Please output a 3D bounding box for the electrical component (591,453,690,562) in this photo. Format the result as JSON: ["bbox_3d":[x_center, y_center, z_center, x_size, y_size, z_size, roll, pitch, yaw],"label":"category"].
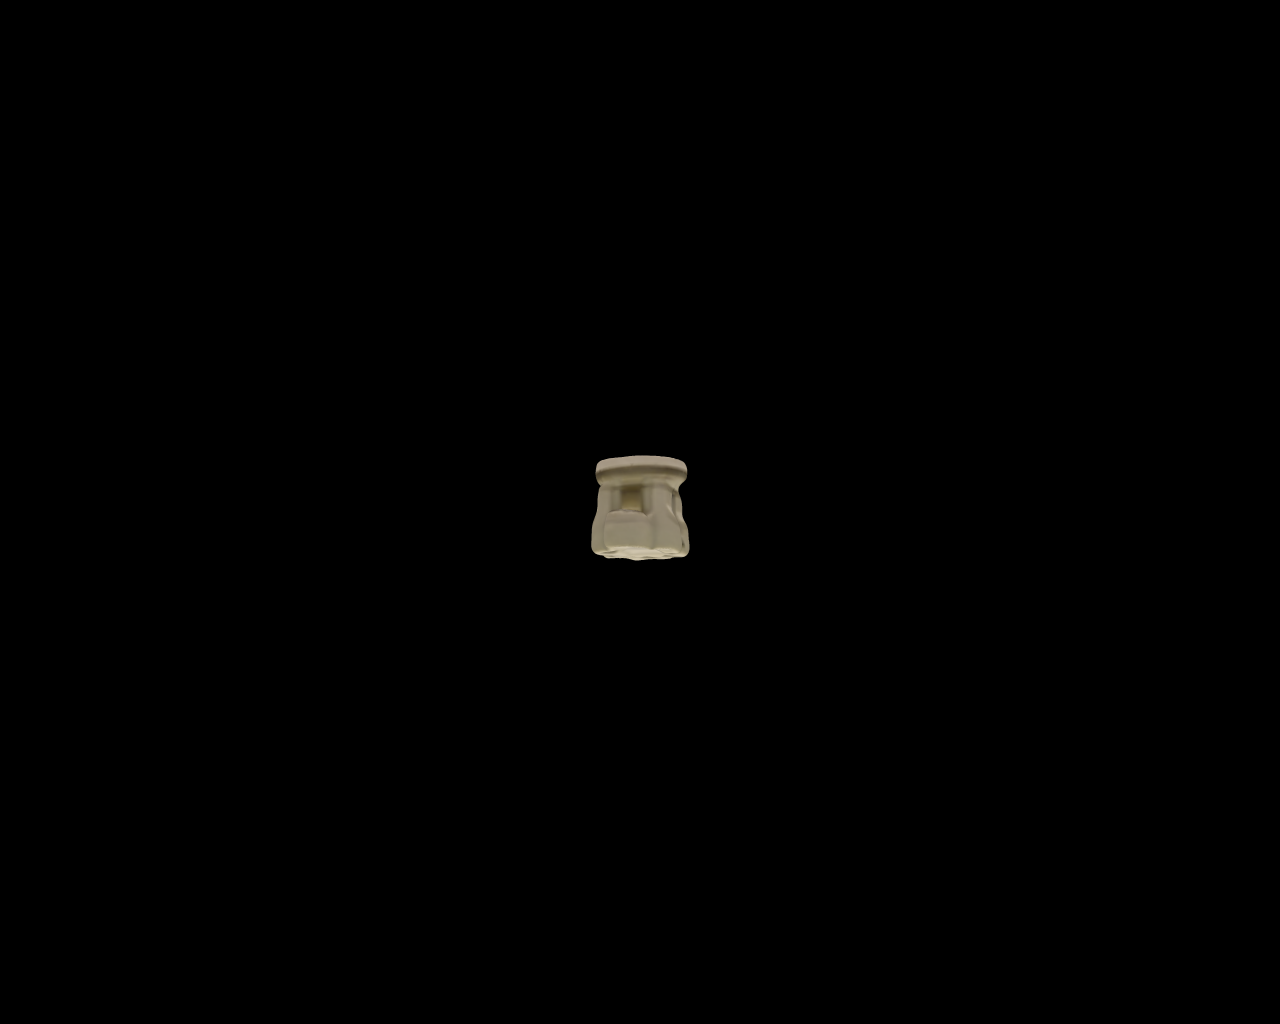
[{"bbox_3d":[0.001,-0.003,0.650,0.058,0.057,0.078,-3,-10,15],"label":"electrical component"}]
